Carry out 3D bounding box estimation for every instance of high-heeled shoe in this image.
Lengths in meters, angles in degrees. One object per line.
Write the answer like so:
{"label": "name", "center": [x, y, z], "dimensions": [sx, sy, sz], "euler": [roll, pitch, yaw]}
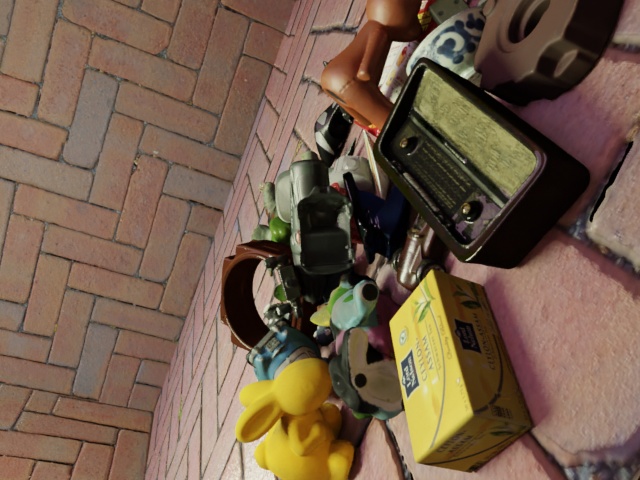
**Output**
{"label": "high-heeled shoe", "center": [0.068, -0.267, 1.134], "dimensions": [0.145, 0.086, 0.248], "euler": [19, 111, 43]}

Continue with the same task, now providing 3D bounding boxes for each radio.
{"label": "radio", "center": [0.150, -0.082, 0.562], "dimensions": [0.131, 0.073, 0.230], "euler": [-60, 36, 27]}

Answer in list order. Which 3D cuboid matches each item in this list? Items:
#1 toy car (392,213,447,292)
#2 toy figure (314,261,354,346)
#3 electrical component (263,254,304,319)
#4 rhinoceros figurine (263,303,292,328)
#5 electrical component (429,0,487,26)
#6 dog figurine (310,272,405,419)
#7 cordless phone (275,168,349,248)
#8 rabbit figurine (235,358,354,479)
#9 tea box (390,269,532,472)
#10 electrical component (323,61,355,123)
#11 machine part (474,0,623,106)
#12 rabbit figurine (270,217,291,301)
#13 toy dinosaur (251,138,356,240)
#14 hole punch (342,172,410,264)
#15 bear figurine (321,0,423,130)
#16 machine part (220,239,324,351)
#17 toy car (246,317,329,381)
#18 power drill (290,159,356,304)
{"label": "toy car", "center": [0.143, -0.031, 0.670], "dimensions": [0.089, 0.053, 0.202], "euler": [-132, 60, -73]}
{"label": "toy figure", "center": [0.025, 0.100, 0.890], "dimensions": [0.064, 0.058, 0.154], "euler": [71, -154, -75]}
{"label": "electrical component", "center": [-0.057, 0.074, 0.861], "dimensions": [0.078, 0.045, 0.102], "euler": [-157, 51, -84]}
{"label": "rhinoceros figurine", "center": [-0.088, 0.198, 1.117], "dimensions": [0.190, 0.073, 0.112], "euler": [-120, 48, -67]}
{"label": "electrical component", "center": [0.175, -0.297, 0.709], "dimensions": [0.094, 0.021, 0.063], "euler": [-35, 72, 12]}
{"label": "dog figurine", "center": [0.051, 0.131, 0.714], "dimensions": [0.219, 0.108, 0.191], "euler": [147, 135, -70]}
{"label": "cordless phone", "center": [-0.010, -0.042, 0.995], "dimensions": [0.088, 0.147, 0.184], "euler": [85, -176, -57]}
{"label": "rabbit figurine", "center": [-0.032, 0.234, 0.738], "dimensions": [0.122, 0.162, 0.173], "euler": [-92, 8, -63]}
{"label": "tea box", "center": [0.130, 0.125, 0.534], "dimensions": [0.170, 0.068, 0.098], "euler": [-96, 29, -49]}
{"label": "electrical component", "center": [0.086, -0.283, 0.937], "dimensions": [0.058, 0.134, 0.114], "euler": [-116, 2, -62]}
{"label": "machine part", "center": [0.234, -0.231, 0.568], "dimensions": [0.179, 0.056, 0.179], "euler": [-164, 90, -72]}
{"label": "rabbit figurine", "center": [-0.040, 0.054, 1.048], "dimensions": [0.159, 0.121, 0.170], "euler": [-67, 33, 31]}
{"label": "toy dinosaur", "center": [-0.044, -0.063, 1.174], "dimensions": [0.405, 0.131, 0.192], "euler": [-33, 55, 58]}
{"label": "hole punch", "center": [0.089, -0.035, 0.746], "dimensions": [0.142, 0.092, 0.116], "euler": [75, -177, -70]}
{"label": "bear figurine", "center": [0.092, -0.267, 0.753], "dimensions": [0.196, 0.132, 0.120], "euler": [-54, 26, 2]}
{"label": "machine part", "center": [-0.088, 0.109, 0.979], "dimensions": [0.201, 0.087, 0.201], "euler": [14, 107, 35]}
{"label": "toy car", "center": [-0.037, 0.199, 0.834], "dimensions": [0.103, 0.161, 0.109], "euler": [34, 70, 35]}
{"label": "power drill", "center": [-0.002, -0.002, 0.778], "dimensions": [0.207, 0.086, 0.231], "euler": [-112, 20, -84]}
